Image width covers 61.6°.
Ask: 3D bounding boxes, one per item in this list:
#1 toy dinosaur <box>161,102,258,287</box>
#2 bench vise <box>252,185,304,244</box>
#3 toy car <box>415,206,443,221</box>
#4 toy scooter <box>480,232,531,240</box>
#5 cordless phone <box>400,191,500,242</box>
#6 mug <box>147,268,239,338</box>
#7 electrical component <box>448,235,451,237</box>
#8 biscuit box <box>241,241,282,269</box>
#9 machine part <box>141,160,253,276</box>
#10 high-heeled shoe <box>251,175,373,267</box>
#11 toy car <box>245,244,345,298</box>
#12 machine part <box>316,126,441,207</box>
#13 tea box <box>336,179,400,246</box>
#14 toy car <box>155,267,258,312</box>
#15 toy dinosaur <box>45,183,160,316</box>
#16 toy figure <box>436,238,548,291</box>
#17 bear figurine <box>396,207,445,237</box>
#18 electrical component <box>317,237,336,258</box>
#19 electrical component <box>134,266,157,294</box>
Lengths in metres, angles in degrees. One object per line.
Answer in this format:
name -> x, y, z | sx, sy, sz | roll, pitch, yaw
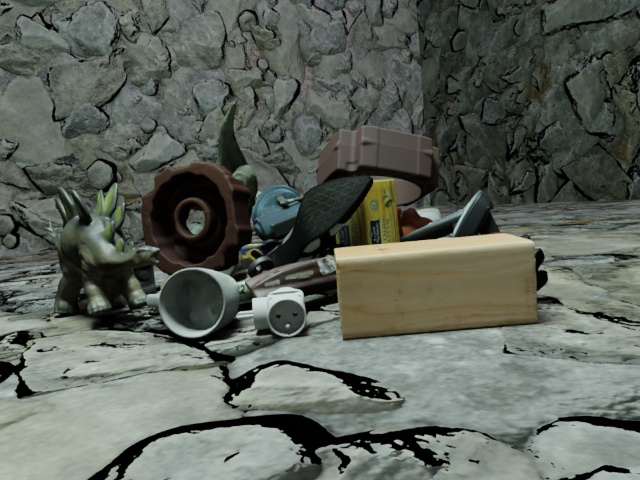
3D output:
toy dinosaur -> -0.169, -0.055, 0.948 | 0.131, 0.404, 0.192 | 20, 23, -8
bench vise -> -0.062, -0.076, 1.162 | 0.224, 0.128, 0.241 | -33, 32, -19
toy car -> 0.261, -0.031, 1.312 | 0.109, 0.102, 0.161 | -5, 3, 7
toy scooter -> 0.256, 0.025, 0.831 | 0.135, 0.075, 0.184 | -3, 2, 19
cordless phone -> 0.225, -0.019, 0.967 | 0.184, 0.088, 0.146 | -20, -1, 18
mug -> -0.149, 0.077, 0.664 | 0.110, 0.080, 0.107 | -6, -5, 11
electrical component -> 0.275, 0.000, 1.184 | 0.078, 0.045, 0.102 | -6, 20, -15
biscuit box -> -0.119, 0.038, 1.129 | 0.203, 0.062, 0.059 | -6, 6, -9
machine part -> -0.182, -0.029, 0.796 | 0.180, 0.179, 0.056 | -3, -2, 21
high-heeled shoe -> -0.002, -0.003, 0.866 | 0.249, 0.086, 0.145 | -31, -31, 10
toy car -> -0.009, 0.049, 0.759 | 0.202, 0.053, 0.089 | -7, 43, -37
machine part -> 0.104, -0.126, 0.999 | 0.201, 0.087, 0.201 | 8, -16, -15
tea box -> 0.079, -0.013, 0.889 | 0.068, 0.169, 0.098 | -1, 8, 39
toy car -> -0.137, 0.073, 0.771 | 0.202, 0.056, 0.074 | -8, 6, -31
toy dinosaur -> -0.363, 0.015, 0.848 | 0.105, 0.198, 0.472 | -3, -2, -42
toy figure -> 0.202, 0.037, 0.715 | 0.089, 0.082, 0.180 | -7, 7, -37
bear figurine -> 0.165, -0.023, 1.071 | 0.120, 0.131, 0.196 | -3, 19, 46
electrical component -> 0.017, 0.000, 1.003 | 0.058, 0.114, 0.134 | -6, 44, -9
electrical component -> -0.342, 0.065, 0.997 | 0.048, 0.074, 0.119 | -8, 3, -28
